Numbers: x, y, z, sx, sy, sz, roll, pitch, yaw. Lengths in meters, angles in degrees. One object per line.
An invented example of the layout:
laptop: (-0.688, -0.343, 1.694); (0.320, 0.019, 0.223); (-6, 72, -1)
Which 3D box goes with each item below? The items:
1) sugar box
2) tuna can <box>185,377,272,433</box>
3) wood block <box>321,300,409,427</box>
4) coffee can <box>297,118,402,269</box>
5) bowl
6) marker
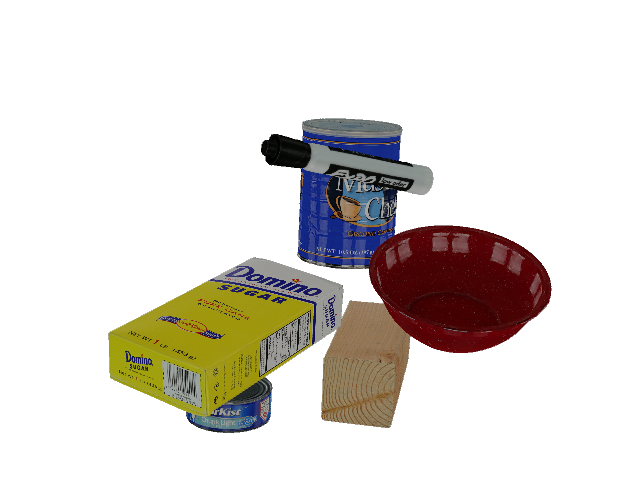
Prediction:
sugar box: (-0.067, 0.067, 0.815); (0.093, 0.048, 0.175); (17, 29, 29)
tuna can: (-0.091, 0.158, 1.054); (0.086, 0.034, 0.086); (2, 13, -1)
wood block: (0.064, 0.158, 1.409); (0.091, 0.090, 0.206); (5, 17, 9)
coffee can: (0.029, -0.051, 1.104); (0.103, 0.140, 0.103); (2, 13, -1)
bowl: (0.121, 0.051, 0.956); (0.162, 0.055, 0.162); (2, 34, -2)
marker: (0.017, -0.046, 0.656); (0.120, 0.020, 0.020); (9, -5, -32)
